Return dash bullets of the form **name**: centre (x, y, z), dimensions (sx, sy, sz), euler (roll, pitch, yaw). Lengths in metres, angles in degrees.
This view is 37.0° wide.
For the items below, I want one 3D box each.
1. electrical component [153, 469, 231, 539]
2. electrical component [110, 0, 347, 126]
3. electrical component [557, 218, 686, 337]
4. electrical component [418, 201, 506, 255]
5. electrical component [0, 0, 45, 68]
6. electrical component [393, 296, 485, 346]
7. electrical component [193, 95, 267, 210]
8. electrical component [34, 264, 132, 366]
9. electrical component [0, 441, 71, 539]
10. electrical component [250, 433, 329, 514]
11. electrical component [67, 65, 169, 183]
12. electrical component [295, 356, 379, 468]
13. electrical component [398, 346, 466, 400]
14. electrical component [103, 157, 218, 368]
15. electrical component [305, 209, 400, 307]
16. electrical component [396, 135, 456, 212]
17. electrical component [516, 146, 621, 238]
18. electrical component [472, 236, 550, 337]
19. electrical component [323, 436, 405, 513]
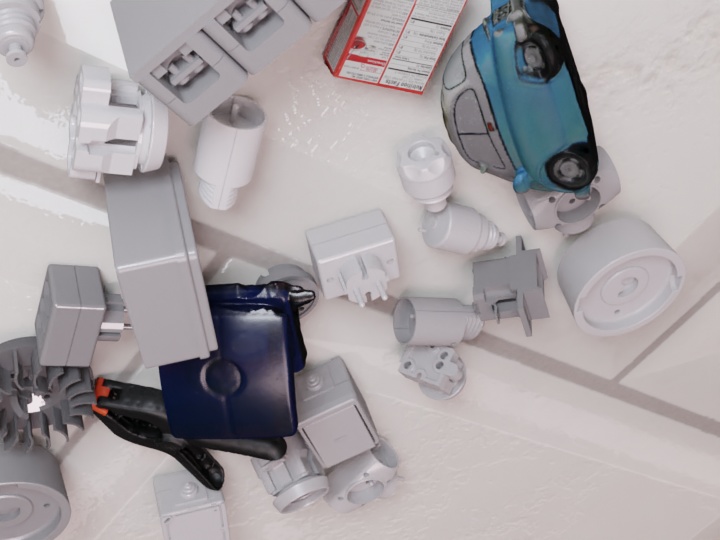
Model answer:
- **electrical component**: centre (-0.163, 0.230, 1.037), dimensions (0.062, 0.061, 0.096), euler (-11, 129, -13)
- **electrical component**: centre (-0.071, -0.169, 0.655), dimensions (0.150, 0.089, 0.062), euler (-37, 135, 14)
- **electrical component**: centre (0.231, 0.002, 0.975), dimensions (0.108, 0.060, 0.108), euler (-12, 136, -12)
- **electrical component**: centre (0.088, -0.033, 0.895), dimensions (0.078, 0.040, 0.040), euler (11, 127, -32)
- **electrical component**: centre (-0.205, -0.152, 0.629), dimensions (0.040, 0.078, 0.040), euler (-14, 151, -8)
- **electrical component**: centre (0.075, 0.046, 0.965), dimensions (0.081, 0.043, 0.043), euler (3, 131, -26)
- **electrical component**: centre (-0.096, -0.079, 0.768), dimensions (0.043, 0.043, 0.081), euler (0, 132, -23)
- **electrical component**: centre (-0.206, 0.036, 0.832), dimensions (0.077, 0.047, 0.065), euler (4, 131, -27)
- **electrical component**: centre (-0.309, 0.194, 0.933), dimensions (0.108, 0.060, 0.108), euler (-12, 136, -12)
- **electrical component**: centre (-0.064, 0.194, 1.024), dimensions (0.058, 0.057, 0.078), euler (-33, 157, 11)
- **electrical component**: centre (-0.161, -0.095, 0.715), dimensions (0.057, 0.058, 0.078), euler (3, 131, -22)
- **electrical component**: centre (-0.028, 0.131, 0.991), dimensions (0.062, 0.061, 0.096), euler (-24, 137, 1)
- **electrical component**: centre (0.071, 0.093, 1.000), dimensions (0.048, 0.066, 0.055), euler (-65, 148, -13)
- **electrical component**: centre (-0.144, -0.005, 0.774), dimensions (0.056, 0.108, 0.108), euler (-12, 136, -8)
- **electrical component**: centre (0.000, 0.000, 0.862), dimensions (0.066, 0.076, 0.047), euler (-17, 137, -7)
- **electrical component**: centre (0.054, -0.071, 0.840), dimensions (0.043, 0.043, 0.062), euler (-22, 139, -1)
- **electrical component**: centre (0.177, -0.057, 0.906), dimensions (0.077, 0.044, 0.079), euler (-24, 138, 0)
- **electrical component**: centre (0.131, 0.015, 0.941), dimensions (0.064, 0.081, 0.042), euler (-7, 139, 15)
- **electrical component**: centre (0.012, 0.213, 1.102), dimensions (0.079, 0.044, 0.077), euler (24, 120, -38)
